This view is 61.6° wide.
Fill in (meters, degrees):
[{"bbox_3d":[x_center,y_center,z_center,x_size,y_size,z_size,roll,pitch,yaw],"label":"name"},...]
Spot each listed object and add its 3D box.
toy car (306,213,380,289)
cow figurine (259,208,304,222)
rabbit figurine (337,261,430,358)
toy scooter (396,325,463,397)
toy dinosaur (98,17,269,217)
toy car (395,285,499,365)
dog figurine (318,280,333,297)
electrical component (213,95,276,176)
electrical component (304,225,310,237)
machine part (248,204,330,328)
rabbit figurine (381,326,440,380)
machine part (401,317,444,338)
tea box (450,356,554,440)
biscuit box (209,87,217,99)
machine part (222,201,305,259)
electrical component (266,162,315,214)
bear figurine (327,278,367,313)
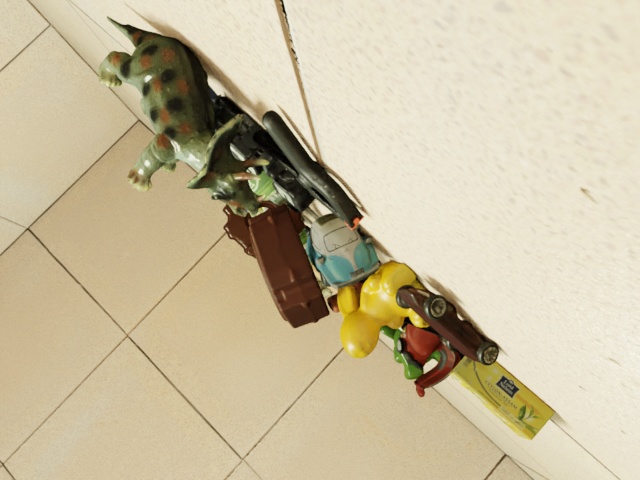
[{"bbox_3d":[0.031,0.004,0.931,0.162,0.109,0.102,-126,18,-56],"label":"toy car"},{"bbox_3d":[-0.108,-0.087,1.230,0.167,0.098,0.068,61,-176,20],"label":"cow figurine"},{"bbox_3d":[0.091,0.120,0.929,0.121,0.173,0.163,43,170,-32],"label":"rabbit figurine"},{"bbox_3d":[0.219,0.239,1.092,0.184,0.135,0.075,45,175,-10],"label":"toy scooter"},{"bbox_3d":[-0.216,-0.211,0.797,0.131,0.192,0.404,-13,-102,-62],"label":"toy dinosaur"},{"bbox_3d":[0.201,0.129,0.845,0.202,0.053,0.089,42,170,-24],"label":"toy car"},{"bbox_3d":[-0.045,0.068,1.466,0.190,0.172,0.121,38,165,-19],"label":"dog figurine"},{"bbox_3d":[-0.130,-0.169,0.906,0.134,0.058,0.115,43,176,2],"label":"electrical component"},{"bbox_3d":[-0.002,-0.002,1.195,0.078,0.045,0.102,60,-179,-39],"label":"electrical component"},{"bbox_3d":[-0.059,0.052,1.007,0.200,0.087,0.201,72,175,-66],"label":"machine part"},{"bbox_3d":[0.209,0.245,1.249,0.159,0.121,0.170,48,173,17],"label":"rabbit figurine"},{"bbox_3d":[0.190,0.145,0.973,0.139,0.084,0.039,28,135,35],"label":"machine part"},{"bbox_3d":[0.326,0.277,0.980,0.170,0.068,0.098,40,174,16],"label":"tea box"},{"bbox_3d":[-0.248,-0.264,0.992,0.062,0.059,0.203,47,173,-39],"label":"biscuit box"},{"bbox_3d":[-0.119,-0.048,1.143,0.179,0.179,0.056,44,170,-6],"label":"machine part"},{"bbox_3d":[-0.043,-0.088,0.942,0.075,0.048,0.119,41,174,21],"label":"electrical component"},{"bbox_3d":[0.048,0.069,1.106,0.196,0.132,0.120,178,75,-76],"label":"bear figurine"}]
